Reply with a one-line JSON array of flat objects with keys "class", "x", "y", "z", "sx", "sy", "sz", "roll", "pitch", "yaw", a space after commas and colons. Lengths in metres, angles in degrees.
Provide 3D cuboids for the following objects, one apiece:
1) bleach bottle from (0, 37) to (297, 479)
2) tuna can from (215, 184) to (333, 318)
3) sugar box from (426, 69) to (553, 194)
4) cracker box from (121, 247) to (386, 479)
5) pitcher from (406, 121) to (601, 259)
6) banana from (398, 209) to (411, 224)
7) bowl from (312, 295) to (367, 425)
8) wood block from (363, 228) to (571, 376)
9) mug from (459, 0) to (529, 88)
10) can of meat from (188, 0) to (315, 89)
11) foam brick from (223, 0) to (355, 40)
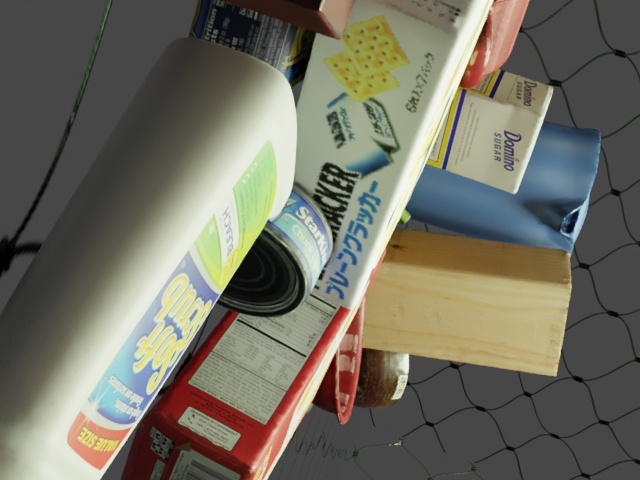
[{"class": "bleach bottle", "x": -0.086, "y": 0.039, "z": 0.409, "sx": 0.103, "sy": 0.068, "sz": 0.250, "roll": 97, "pitch": 16, "yaw": -56}, {"class": "tuna can", "x": -0.039, "y": 0.001, "z": 0.557, "sx": 0.086, "sy": 0.086, "sz": 0.033, "roll": 99, "pitch": 14, "yaw": -51}, {"class": "sugar box", "x": 0.091, "y": -0.108, "z": 0.868, "sx": 0.093, "sy": 0.176, "sz": 0.048, "roll": 99, "pitch": 13, "yaw": -51}, {"class": "cracker box", "x": -0.048, "y": 0.103, "z": 0.673, "sx": 0.213, "sy": 0.072, "sz": 0.164, "roll": -55, "pitch": 172, "yaw": -49}, {"class": "pitcher", "x": 0.141, "y": -0.071, "z": 1.042, "sx": 0.149, "sy": 0.243, "sz": 0.145, "roll": 88, "pitch": 17, "yaw": -70}, {"class": "banana", "x": 0.041, "y": -0.053, "z": 0.904, "sx": 0.037, "sy": 0.070, "sz": 0.197, "roll": -46, "pitch": 167, "yaw": 10}, {"class": "bowl", "x": 0.001, "y": 0.065, "z": 0.857, "sx": 0.162, "sy": 0.055, "sz": 0.162, "roll": 4, "pitch": 90, "yaw": -80}, {"class": "wood block", "x": 0.117, "y": 0.051, "z": 0.970, "sx": 0.090, "sy": 0.206, "sz": 0.090, "roll": -60, "pitch": 156, "yaw": -66}, {"class": "mug", "x": 0.094, "y": -0.148, "z": 0.684, "sx": 0.081, "sy": 0.093, "sz": 0.117, "roll": 100, "pitch": -12, "yaw": -56}, {"class": "can of meat", "x": -0.020, "y": -0.122, "z": 0.507, "sx": 0.102, "sy": 0.057, "sz": 0.084, "roll": -52, "pitch": 161, "yaw": -66}, {"class": "foam brick", "x": -0.022, "y": -0.119, "z": 0.416, "sx": 0.053, "sy": 0.078, "sz": 0.051, "roll": 3, "pitch": 107, "yaw": -82}]
